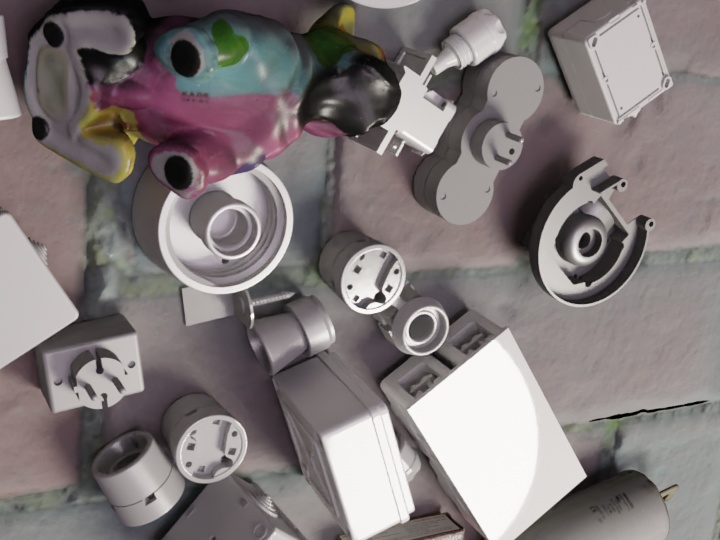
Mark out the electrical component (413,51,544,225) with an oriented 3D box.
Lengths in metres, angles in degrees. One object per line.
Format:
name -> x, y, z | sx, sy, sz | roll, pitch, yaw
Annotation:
electrical component -> 0.099, -0.099, 0.826 | 0.052, 0.074, 0.138 | 23, 97, -32

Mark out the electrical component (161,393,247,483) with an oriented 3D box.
electrical component -> -0.119, 0.124, 0.808 | 0.055, 0.047, 0.055 | -10, 112, -25

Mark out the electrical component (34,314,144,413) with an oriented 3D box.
electrical component -> -0.182, 0.070, 0.737 | 0.066, 0.077, 0.047 | -12, 113, -24

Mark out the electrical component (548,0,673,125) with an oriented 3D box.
electrical component -> 0.200, -0.165, 0.862 | 0.062, 0.061, 0.096 | -36, 121, -12

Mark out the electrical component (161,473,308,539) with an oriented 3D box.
electrical component -> -0.099, 0.213, 0.821 | 0.099, 0.100, 0.048 | -50, 135, -4

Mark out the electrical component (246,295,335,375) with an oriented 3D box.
electrical component -> -0.053, 0.049, 0.816 | 0.055, 0.045, 0.045 | -25, 118, -18

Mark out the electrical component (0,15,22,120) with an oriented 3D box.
electrical component -> -0.233, -0.126, 0.659 | 0.044, 0.044, 0.065 | -9, 107, -25

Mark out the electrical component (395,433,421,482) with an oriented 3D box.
electrical component -> 0.023, 0.150, 0.901 | 0.035, 0.035, 0.061 | -43, 120, -8

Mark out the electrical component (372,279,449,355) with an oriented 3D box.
electrical component -> 0.039, 0.039, 0.855 | 0.048, 0.055, 0.066 | -37, 121, -12

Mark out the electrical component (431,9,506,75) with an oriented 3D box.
electrical component -> 0.078, -0.168, 0.813 | 0.061, 0.035, 0.035 | -36, 121, -9

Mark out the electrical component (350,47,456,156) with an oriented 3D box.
electrical component -> 0.033, -0.121, 0.802 | 0.064, 0.042, 0.081 | 27, 95, -36

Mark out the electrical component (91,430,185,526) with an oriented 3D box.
electrical component -> -0.164, 0.151, 0.790 | 0.055, 0.055, 0.047 | -33, 117, -14

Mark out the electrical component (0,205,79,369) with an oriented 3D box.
electrical component -> -0.247, 0.014, 0.698 | 0.100, 0.048, 0.099 | -34, 120, -13

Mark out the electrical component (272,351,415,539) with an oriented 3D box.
electrical component -> -0.014, 0.135, 0.831 | 0.056, 0.109, 0.108 | -23, 117, -16

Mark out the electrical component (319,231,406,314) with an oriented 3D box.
electrical component -> 0.000, 0.000, 0.825 | 0.055, 0.047, 0.055 | -10, 112, -25

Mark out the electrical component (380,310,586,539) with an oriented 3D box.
electrical component -> 0.106, 0.137, 0.924 | 0.105, 0.060, 0.186 | -38, 121, -11

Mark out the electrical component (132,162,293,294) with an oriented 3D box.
electrical component -> -0.099, -0.035, 0.752 | 0.108, 0.060, 0.108 | -10, 112, -25

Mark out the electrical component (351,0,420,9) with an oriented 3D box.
electrical component -> 0.014, -0.238, 0.732 | 0.108, 0.060, 0.108 | -5, 115, -10
